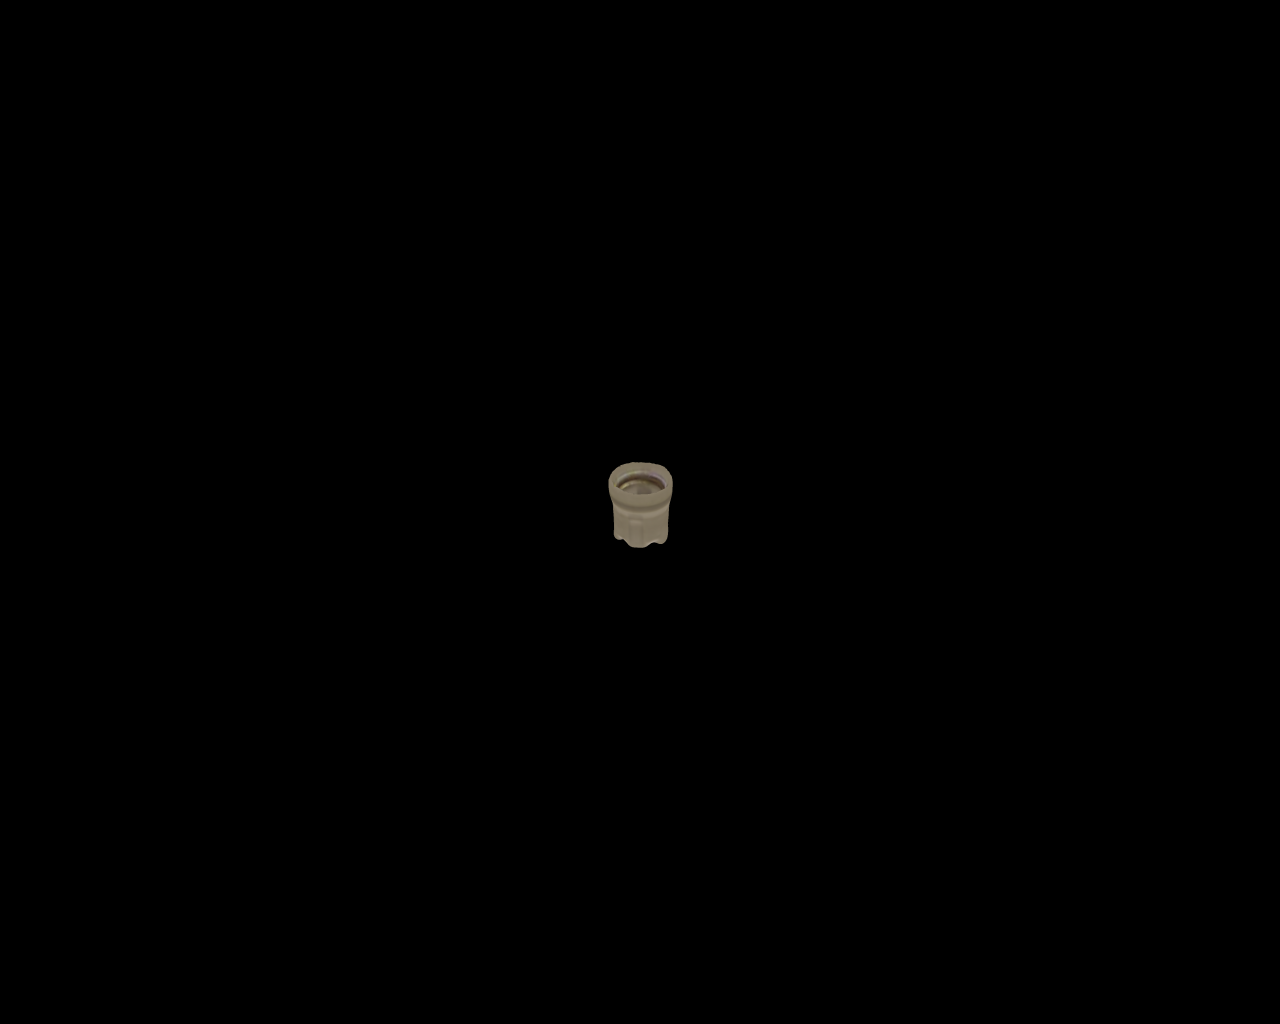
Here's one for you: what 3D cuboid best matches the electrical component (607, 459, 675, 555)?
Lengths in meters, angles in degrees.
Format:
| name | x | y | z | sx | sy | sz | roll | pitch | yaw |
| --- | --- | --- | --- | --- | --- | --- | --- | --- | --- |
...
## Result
| name | x | y | z | sx | sy | sz | roll | pitch | yaw |
| --- | --- | --- | --- | --- | --- | --- | --- | --- | --- |
| electrical component | 0.001 | -0.003 | 0.650 | 0.040 | 0.046 | 0.040 | 0 | 35 | 0 |
